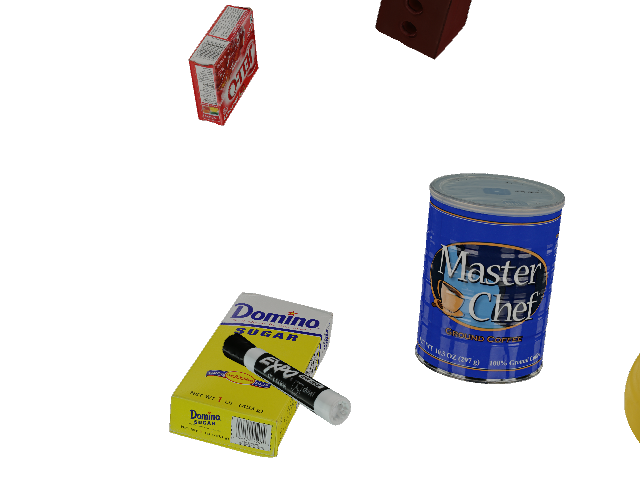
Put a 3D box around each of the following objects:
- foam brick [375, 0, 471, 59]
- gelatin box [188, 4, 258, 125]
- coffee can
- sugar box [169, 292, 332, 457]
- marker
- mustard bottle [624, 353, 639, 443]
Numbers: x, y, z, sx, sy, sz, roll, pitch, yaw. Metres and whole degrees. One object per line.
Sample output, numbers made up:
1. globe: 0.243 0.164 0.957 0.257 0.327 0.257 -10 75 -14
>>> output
1. foam brick: 0.078 -0.179 0.756 0.053 0.051 0.078 29 -34 14
2. gelatin box: -0.088 -0.164 0.996 0.030 0.089 0.073 15 -39 15
3. coffee can: 0.131 0.027 0.835 0.103 0.140 0.103 3 17 -1
4. sugar box: -0.056 0.111 0.929 0.093 0.048 0.176 13 32 10
5. marker: -0.026 0.089 0.708 0.020 0.020 0.121 0 17 -42
6. mustard bottle: 0.219 0.098 0.576 0.096 0.058 0.191 -6 35 -2
